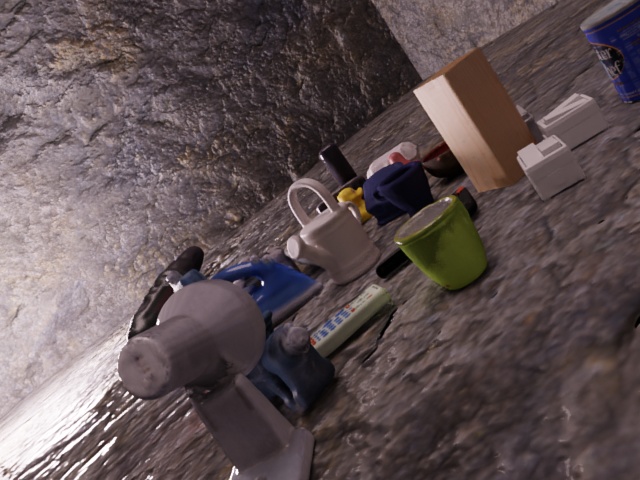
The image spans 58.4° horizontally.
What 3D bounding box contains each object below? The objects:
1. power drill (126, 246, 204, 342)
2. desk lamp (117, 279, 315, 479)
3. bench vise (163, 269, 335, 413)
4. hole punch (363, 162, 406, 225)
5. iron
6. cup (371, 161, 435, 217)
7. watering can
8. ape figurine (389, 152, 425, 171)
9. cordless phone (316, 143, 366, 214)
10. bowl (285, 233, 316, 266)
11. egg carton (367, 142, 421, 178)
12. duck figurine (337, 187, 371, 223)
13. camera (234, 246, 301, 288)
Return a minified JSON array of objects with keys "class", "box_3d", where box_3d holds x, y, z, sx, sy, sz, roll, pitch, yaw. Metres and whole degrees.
[{"class":"power drill","box_3d":[-0.220,0.143,0.997,0.075,0.208,0.230,-28,14,34]},{"class":"desk lamp","box_3d":[-0.101,0.156,0.579,0.118,0.214,0.203,-34,12,12]},{"class":"bench vise","box_3d":[-0.089,0.109,0.717,0.207,0.220,0.122,-28,14,34]},{"class":"hole punch","box_3d":[0.145,-0.099,1.194,0.108,0.091,0.101,-31,13,25]},{"class":"iron","box_3d":[-0.137,0.101,1.090,0.258,0.141,0.118,-34,12,14]},{"class":"cup","box_3d":[0.159,-0.080,1.063,0.117,0.095,0.092,-26,15,40]},{"class":"watering can","box_3d":[0.011,-0.021,1.008,0.100,0.194,0.173,-30,13,27]},{"class":"ape figurine","box_3d":[0.192,-0.163,1.309,0.077,0.092,0.076,-30,13,27]},{"class":"cordless phone","box_3d":[0.035,-0.133,1.415,0.147,0.185,0.094,-37,12,-2]},{"class":"bowl","box_3d":[0.011,0.004,1.214,0.167,0.075,0.167,-35,11,8]},{"class":"egg carton","box_3d":[0.192,-0.193,1.490,0.150,0.069,0.107,-32,12,21]},{"class":"duck figurine","box_3d":[0.073,-0.078,1.334,0.105,0.086,0.077,-39,12,-15]},{"class":"camera","box_3d":[-0.132,0.070,1.306,0.143,0.101,0.136,-37,11,-3]}]
